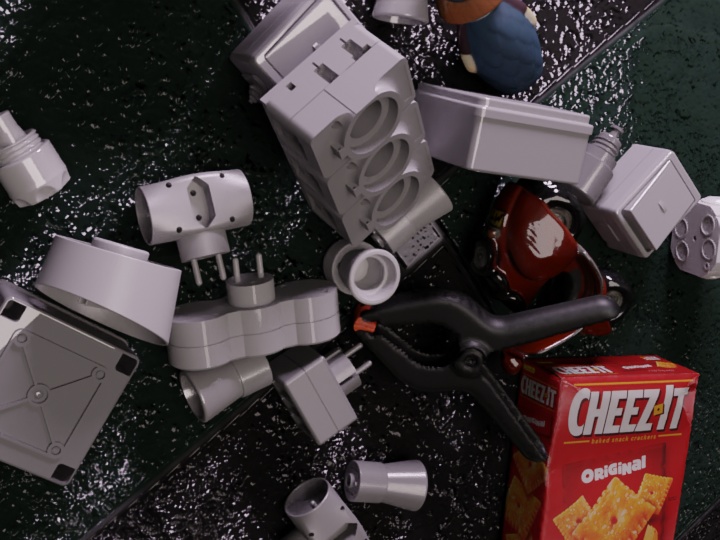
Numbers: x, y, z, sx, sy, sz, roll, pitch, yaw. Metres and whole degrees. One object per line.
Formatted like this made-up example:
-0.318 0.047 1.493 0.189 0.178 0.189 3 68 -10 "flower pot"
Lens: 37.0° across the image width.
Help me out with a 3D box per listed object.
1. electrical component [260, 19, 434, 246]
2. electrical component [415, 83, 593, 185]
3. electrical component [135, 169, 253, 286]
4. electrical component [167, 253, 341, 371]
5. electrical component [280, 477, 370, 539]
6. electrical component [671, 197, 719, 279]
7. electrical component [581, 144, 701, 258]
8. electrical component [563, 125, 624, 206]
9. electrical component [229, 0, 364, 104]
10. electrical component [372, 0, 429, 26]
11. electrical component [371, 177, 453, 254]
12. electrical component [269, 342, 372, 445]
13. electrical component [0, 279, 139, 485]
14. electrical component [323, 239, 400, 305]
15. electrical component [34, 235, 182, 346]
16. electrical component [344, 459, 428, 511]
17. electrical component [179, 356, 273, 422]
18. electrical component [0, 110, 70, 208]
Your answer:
-0.002 -0.093 0.785 0.089 0.062 0.150 -43 153 -11 "electrical component"
0.107 -0.108 0.853 0.109 0.109 0.056 5 103 -28 "electrical component"
-0.118 -0.029 0.789 0.077 0.043 0.079 -13 89 -24 "electrical component"
-0.083 0.024 0.821 0.138 0.052 0.073 -12 108 -23 "electrical component"
-0.040 0.227 0.899 0.079 0.043 0.077 -38 116 -13 "electrical component"
0.332 -0.030 1.002 0.051 0.080 0.080 -3 104 -21 "electrical component"
0.258 -0.066 0.965 0.096 0.061 0.061 -46 118 -10 "electrical component"
0.205 -0.093 0.944 0.040 0.040 0.078 38 84 -29 "electrical component"
-0.045 -0.157 0.790 0.096 0.061 0.061 -48 118 -8 "electrical component"
0.035 -0.224 0.826 0.044 0.044 0.065 4 96 -27 "electrical component"
0.037 -0.045 0.872 0.065 0.044 0.044 -41 117 -7 "electrical component"
-0.025 0.088 0.869 0.077 0.047 0.065 -34 115 -15 "electrical component"
-0.231 0.080 0.758 0.109 0.056 0.108 31 88 -29 "electrical component"
0.000 0.000 0.855 0.045 0.055 0.045 -7 105 -25 "electrical component"
-0.174 0.013 0.749 0.099 0.099 0.064 17 88 -29 "electrical component"
0.019 0.182 0.919 0.065 0.044 0.044 9 98 -23 "electrical component"
-0.101 0.085 0.835 0.065 0.044 0.044 -24 112 -25 "electrical component"
-0.229 -0.077 0.728 0.043 0.043 0.062 -34 113 -15 "electrical component"
